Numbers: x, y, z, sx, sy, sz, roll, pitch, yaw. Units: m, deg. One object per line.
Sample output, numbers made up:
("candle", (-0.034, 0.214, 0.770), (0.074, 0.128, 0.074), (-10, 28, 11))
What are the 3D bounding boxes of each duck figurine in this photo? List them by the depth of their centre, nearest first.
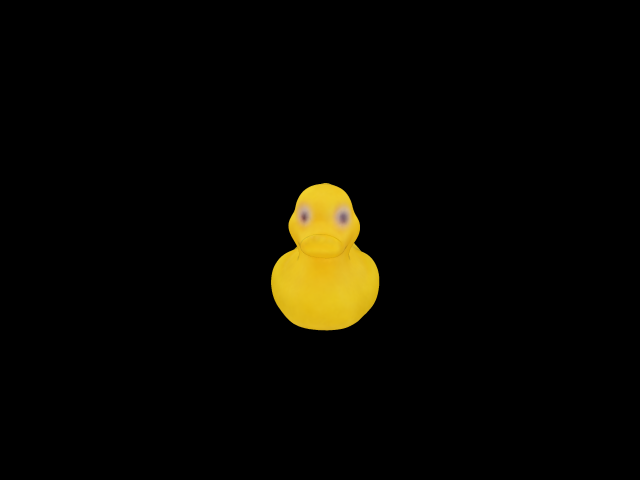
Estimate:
("duck figurine", (0.004, 0.001, 0.400), (0.077, 0.086, 0.104), (1, 23, 4))
